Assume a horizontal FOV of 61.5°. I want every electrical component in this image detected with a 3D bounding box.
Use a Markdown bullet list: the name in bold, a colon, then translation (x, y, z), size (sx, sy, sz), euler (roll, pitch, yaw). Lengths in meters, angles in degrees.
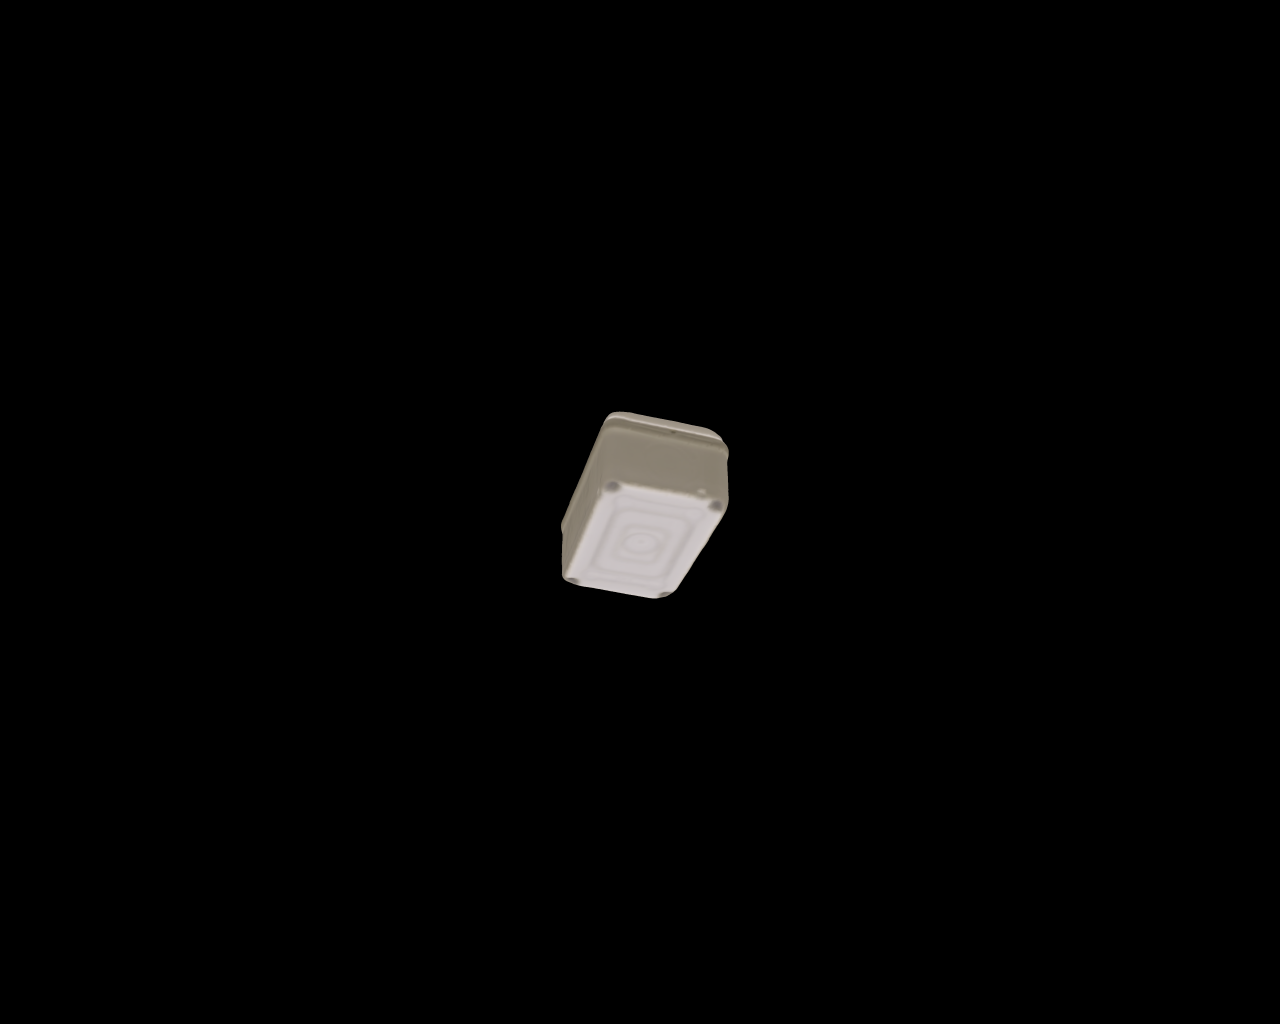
- **electrical component**: translation (0.001, -0.003, 0.650), size (0.078, 0.057, 0.113), euler (11, -39, -14)
